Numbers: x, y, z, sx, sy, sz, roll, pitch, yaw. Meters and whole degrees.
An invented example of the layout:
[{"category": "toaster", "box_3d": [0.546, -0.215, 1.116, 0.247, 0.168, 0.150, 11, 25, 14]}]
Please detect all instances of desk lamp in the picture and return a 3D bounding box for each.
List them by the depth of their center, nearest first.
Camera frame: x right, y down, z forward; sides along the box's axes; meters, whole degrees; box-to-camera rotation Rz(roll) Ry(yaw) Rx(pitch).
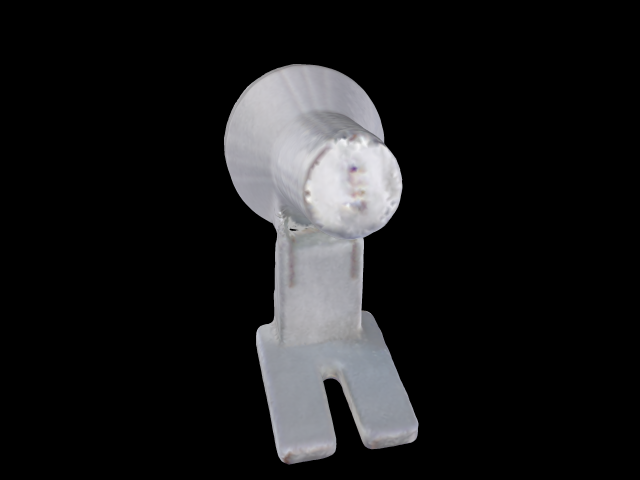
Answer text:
[{"category": "desk lamp", "box_3d": [0.004, 0.001, 0.400, 0.118, 0.214, 0.203, -8, 35, -11]}]
